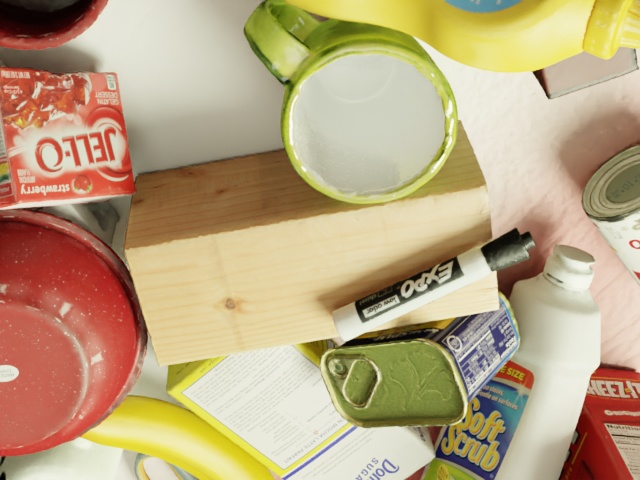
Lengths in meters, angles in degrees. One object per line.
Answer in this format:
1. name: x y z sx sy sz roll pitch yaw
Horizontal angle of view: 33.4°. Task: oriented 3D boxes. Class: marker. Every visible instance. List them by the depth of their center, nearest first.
1. marker: 0.064 0.025 0.600 0.121 0.020 0.020 -25 119 12

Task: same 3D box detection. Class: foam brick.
1. foam brick: 0.137 -0.121 0.591 0.053 0.078 0.051 -18 118 6

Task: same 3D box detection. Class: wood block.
1. wood block: -0.004 0.001 0.647 0.206 0.090 0.091 -10 121 2

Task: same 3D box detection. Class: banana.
1. banana: -0.085 0.152 0.726 0.037 0.069 0.197 -37 114 28

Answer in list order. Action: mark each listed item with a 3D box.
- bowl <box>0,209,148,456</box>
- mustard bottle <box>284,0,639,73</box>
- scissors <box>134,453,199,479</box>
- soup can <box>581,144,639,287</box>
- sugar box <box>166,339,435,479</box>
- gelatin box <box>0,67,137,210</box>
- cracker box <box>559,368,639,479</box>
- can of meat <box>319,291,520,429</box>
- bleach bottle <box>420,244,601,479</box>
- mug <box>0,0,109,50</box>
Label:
1. bowl: -0.178 0.066 0.607 0.162 0.055 0.162 -4 112 -10
2. mustard bottle: 0.079 -0.133 0.527 0.192 0.096 0.058 24 155 20
3. scissors: -0.051 0.207 0.807 0.096 0.016 0.201 -39 115 18
4. soup can: 0.219 -0.003 0.670 0.069 0.068 0.102 -35 115 16
5. sugar box: -0.011 0.116 0.740 0.093 0.048 0.176 -39 118 17
6. gelatin box: -0.146 -0.057 0.595 0.030 0.089 0.073 -10 89 36
7. cracker box: 0.194 0.212 0.707 0.072 0.214 0.164 8 119 -14
8. can of meat: 0.065 0.072 0.674 0.102 0.083 0.057 -12 106 41
9. bleach bottle: 0.129 0.118 0.730 0.068 0.103 0.251 4 113 -26
10. mug: -0.159 -0.152 0.553 0.117 0.081 0.093 -23 119 10
